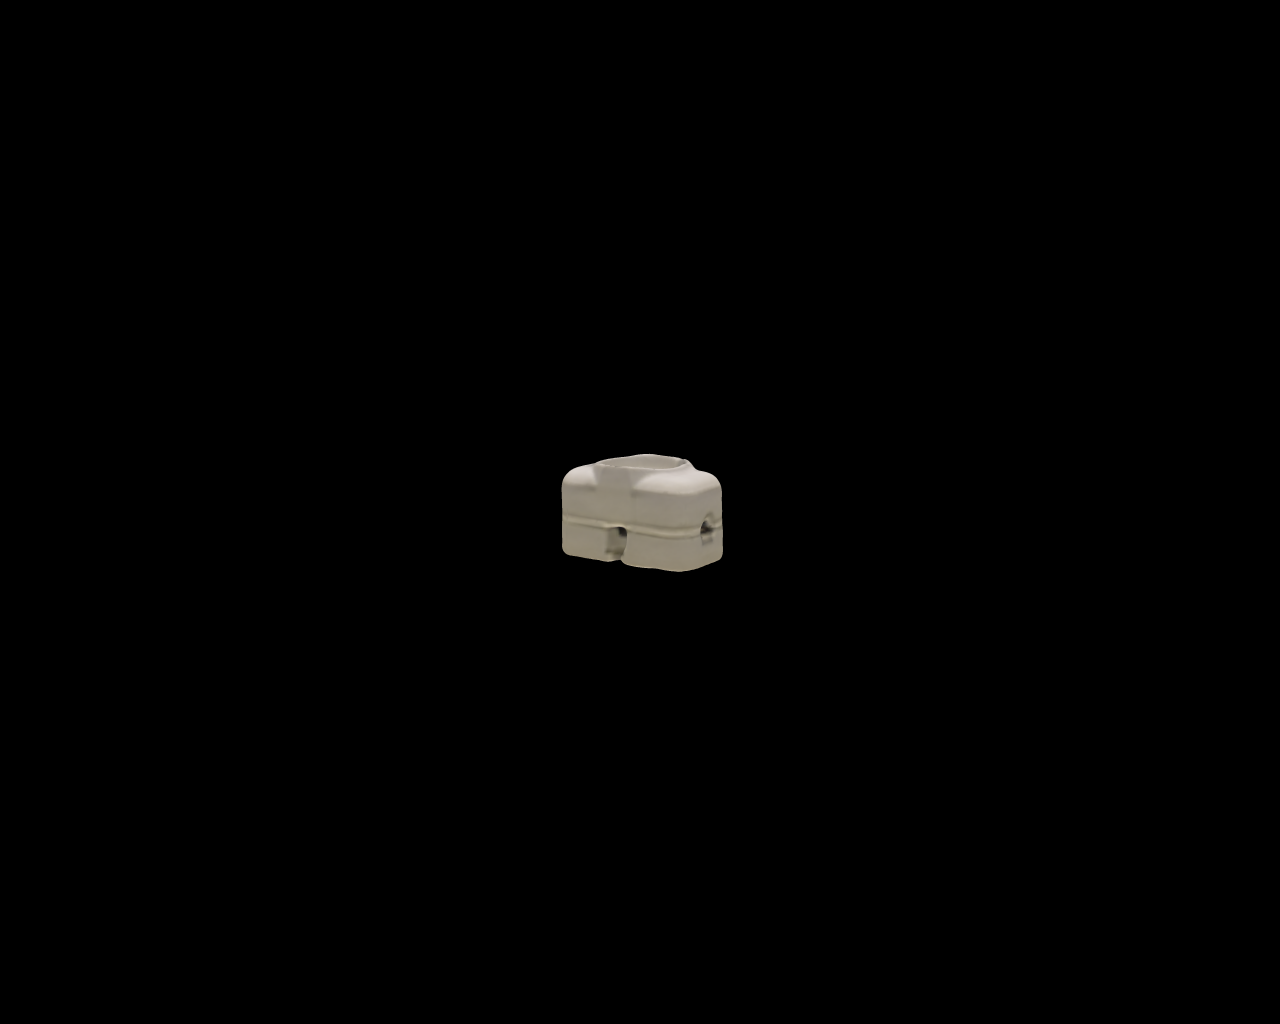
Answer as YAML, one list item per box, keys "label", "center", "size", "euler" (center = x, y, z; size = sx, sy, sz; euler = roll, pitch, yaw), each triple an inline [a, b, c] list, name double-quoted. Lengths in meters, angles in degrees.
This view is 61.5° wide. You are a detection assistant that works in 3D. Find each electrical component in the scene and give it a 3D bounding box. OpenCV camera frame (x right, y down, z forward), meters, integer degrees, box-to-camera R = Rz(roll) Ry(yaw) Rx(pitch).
- label: "electrical component"
  center: [0.001, -0.003, 0.650]
  size: [0.095, 0.059, 0.054]
  euler: [8, 14, 35]
